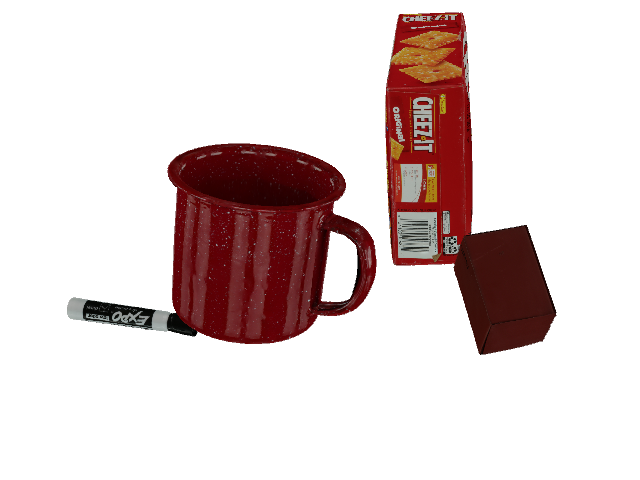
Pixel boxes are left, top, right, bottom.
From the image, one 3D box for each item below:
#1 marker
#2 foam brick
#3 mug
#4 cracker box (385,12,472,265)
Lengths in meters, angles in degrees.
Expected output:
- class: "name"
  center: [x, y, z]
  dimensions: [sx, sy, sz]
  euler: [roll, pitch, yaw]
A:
- class: "marker"
  center: [-0.157, 0.065, 0.905]
  dimensions: [0.121, 0.020, 0.020]
  euler: [7, 2, 15]
- class: "foam brick"
  center: [0.137, 0.037, 0.797]
  dimensions: [0.051, 0.078, 0.053]
  euler: [-9, -29, -7]
- class: "mug"
  center: [-0.026, 0.005, 0.565]
  dimensions: [0.117, 0.081, 0.093]
  euler: [15, 25, 18]
- class: "cracker box"
  center: [0.101, -0.099, 0.964]
  dimensions: [0.072, 0.164, 0.213]
  euler: [0, 27, 8]
